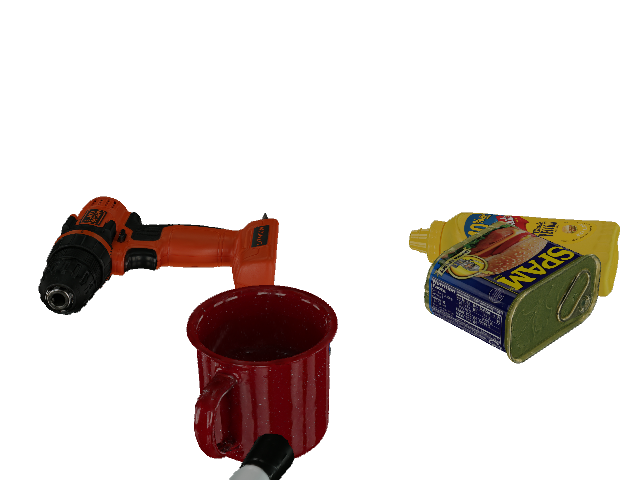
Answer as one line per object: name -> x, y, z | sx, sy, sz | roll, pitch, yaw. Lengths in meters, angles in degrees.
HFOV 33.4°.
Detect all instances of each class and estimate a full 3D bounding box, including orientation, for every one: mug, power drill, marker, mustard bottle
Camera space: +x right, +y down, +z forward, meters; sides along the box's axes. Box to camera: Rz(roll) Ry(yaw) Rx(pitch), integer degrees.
mug -> -0.041, 0.091, 0.663 | 0.093, 0.081, 0.117 | 12, 30, 23
power drill -> -0.131, 0.017, 0.898 | 0.187, 0.057, 0.184 | 7, 24, -1
marker -> -0.039, 0.111, 0.414 | 0.020, 0.020, 0.121 | 0, 22, 22
mustard bottle -> 0.177, 0.008, 0.996 | 0.192, 0.058, 0.096 | 5, 28, 19

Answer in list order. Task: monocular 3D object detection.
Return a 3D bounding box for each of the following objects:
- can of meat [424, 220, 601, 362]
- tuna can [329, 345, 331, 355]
can of meat -> 0.138, 0.033, 0.773 | 0.101, 0.057, 0.084 | -26, 37, -34
tuna can -> -0.033, 0.097, 1.060 | 0.086, 0.034, 0.086 | -3, 20, 1
